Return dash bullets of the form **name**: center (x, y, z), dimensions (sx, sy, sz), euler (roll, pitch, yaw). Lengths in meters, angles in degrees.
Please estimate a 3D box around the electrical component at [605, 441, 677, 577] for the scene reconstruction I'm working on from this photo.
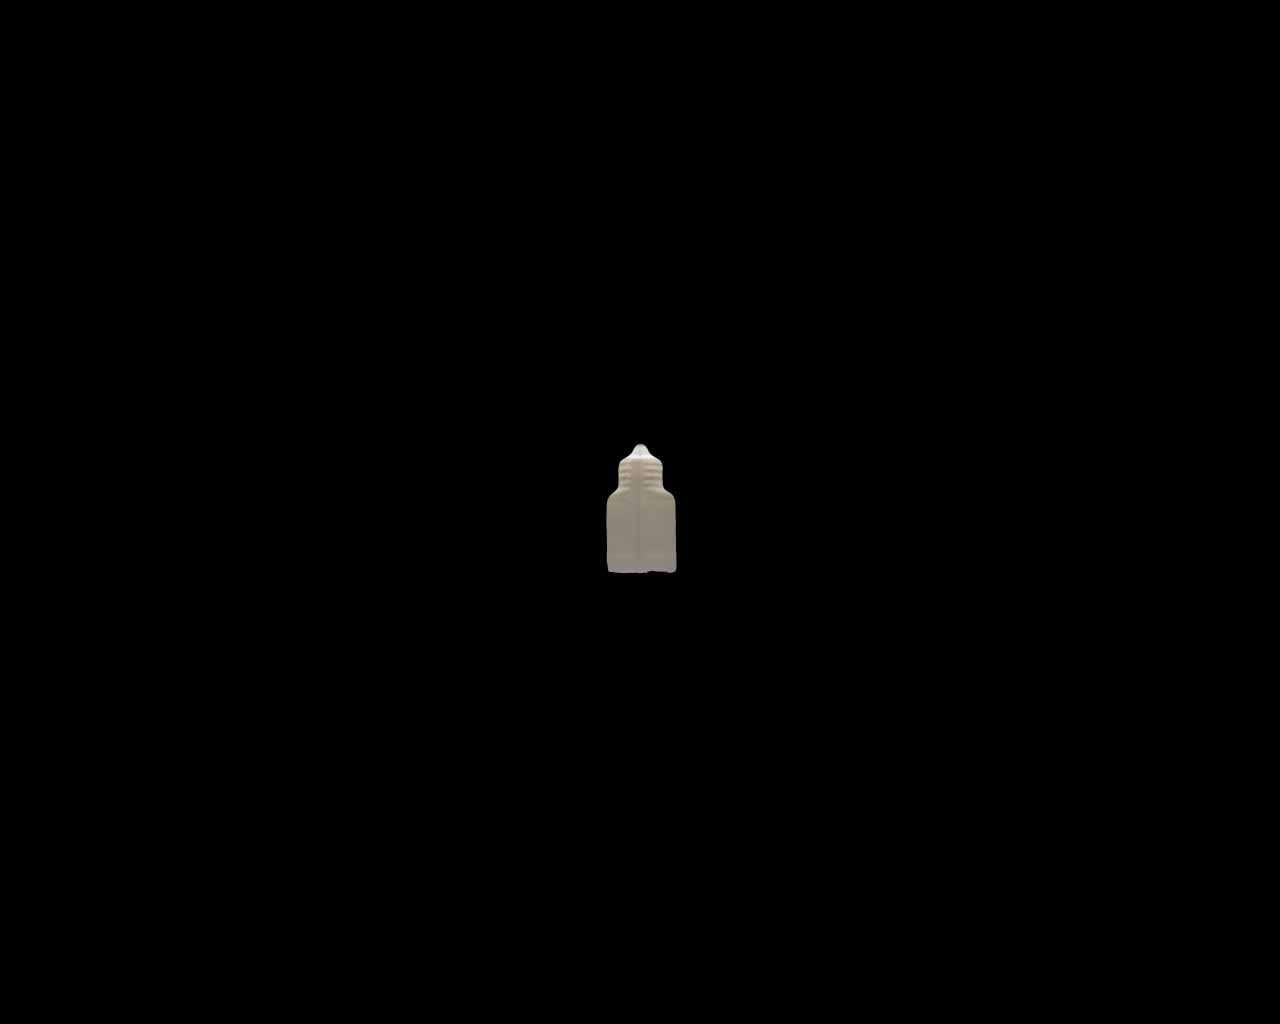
- **electrical component**: center (0.001, -0.003, 0.650), dimensions (0.043, 0.081, 0.043), euler (0, 0, 0)
